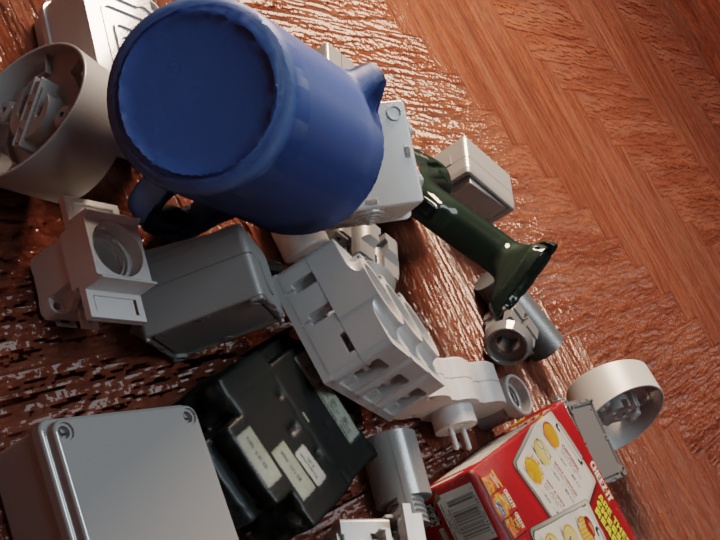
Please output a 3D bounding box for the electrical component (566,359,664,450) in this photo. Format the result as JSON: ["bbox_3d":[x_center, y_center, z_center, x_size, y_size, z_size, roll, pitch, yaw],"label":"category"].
[{"bbox_3d":[0.264,0.139,1.114,0.099,0.099,0.064,24,39,-44],"label":"electrical component"}]

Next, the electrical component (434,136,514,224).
[{"bbox_3d":[0.117,-0.081,1.127,0.096,0.062,0.061,35,38,-34],"label":"electrical component"}]

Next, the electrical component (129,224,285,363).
[{"bbox_3d":[-0.106,0.015,0.694,0.061,0.096,0.061,61,8,-70],"label":"electrical component"}]

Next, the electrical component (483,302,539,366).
[{"bbox_3d":[0.147,0.064,1.059,0.066,0.048,0.055,53,24,-12],"label":"electrical component"}]

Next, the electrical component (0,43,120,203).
[{"bbox_3d":[-0.192,-0.090,0.655,0.064,0.099,0.099,26,43,-51],"label":"electrical component"}]

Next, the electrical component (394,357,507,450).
[{"bbox_3d":[0.075,0.116,0.900,0.138,0.052,0.073,13,53,-50],"label":"electrical component"}]

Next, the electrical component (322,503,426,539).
[{"bbox_3d":[0.014,0.223,0.696,0.063,0.078,0.121,4,55,-20],"label":"electrical component"}]

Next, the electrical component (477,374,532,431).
[{"bbox_3d":[0.126,0.121,0.975,0.040,0.046,0.040,36,37,-34],"label":"electrical component"}]

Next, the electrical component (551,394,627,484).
[{"bbox_3d":[0.198,0.167,1.024,0.062,0.061,0.096,0,63,-56],"label":"electrical component"}]

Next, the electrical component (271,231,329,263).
[{"bbox_3d":[-0.055,-0.042,0.863,0.040,0.040,0.078,-10,71,-58],"label":"electrical component"}]

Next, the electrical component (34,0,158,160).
[{"bbox_3d":[-0.177,-0.141,0.759,0.078,0.057,0.113,13,52,-50],"label":"electrical component"}]

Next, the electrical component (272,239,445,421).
[{"bbox_3d":[0.005,0.046,0.788,0.089,0.062,0.150,60,7,24],"label":"electrical component"}]

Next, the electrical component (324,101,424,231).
[{"bbox_3d":[-0.003,-0.082,0.834,0.100,0.048,0.099,-8,81,-17],"label":"electrical component"}]

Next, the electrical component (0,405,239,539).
[{"bbox_3d":[-0.128,0.135,0.583,0.109,0.056,0.108,2,61,-55],"label":"electrical component"}]

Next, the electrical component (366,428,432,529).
[{"bbox_3d":[0.031,0.163,0.801,0.043,0.043,0.081,17,50,-48],"label":"electrical component"}]

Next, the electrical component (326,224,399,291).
[{"bbox_3d":[0.000,0.000,0.891,0.078,0.058,0.057,37,34,-31],"label":"electrical component"}]

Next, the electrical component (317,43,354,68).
[{"bbox_3d":[-0.046,-0.177,0.991,0.077,0.047,0.065,33,39,-36],"label":"electrical component"}]

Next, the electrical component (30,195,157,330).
[{"bbox_3d":[-0.163,0.000,0.647,0.042,0.064,0.081,12,53,-52],"label":"electrical component"}]
